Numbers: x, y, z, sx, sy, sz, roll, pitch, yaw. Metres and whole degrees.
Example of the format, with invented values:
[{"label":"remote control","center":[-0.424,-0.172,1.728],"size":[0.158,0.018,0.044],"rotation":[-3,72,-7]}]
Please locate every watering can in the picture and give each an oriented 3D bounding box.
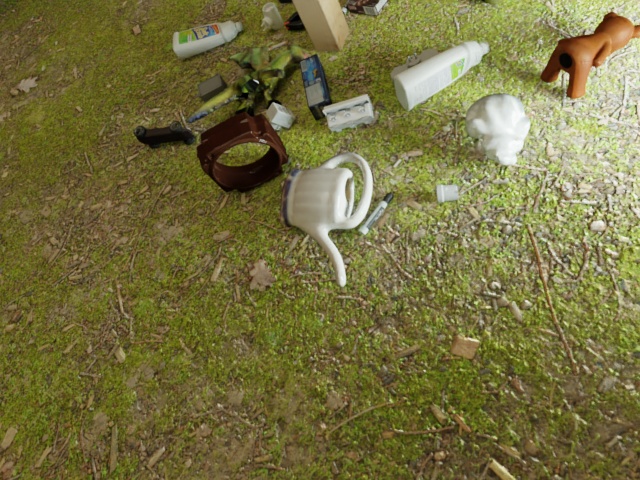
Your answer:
[{"label":"watering can","center":[0.004,-0.061,1.214],"size":[0.224,0.102,0.354],"rotation":[2,62,25]}]

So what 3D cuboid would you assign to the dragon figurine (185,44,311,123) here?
[{"label":"dragon figurine","center":[-0.220,-0.493,1.558],"size":[0.410,0.119,0.248],"rotation":[-16,50,2]}]

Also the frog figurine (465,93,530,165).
[{"label":"frog figurine","center":[0.395,-0.247,1.151],"size":[0.137,0.120,0.163],"rotation":[10,53,7]}]
